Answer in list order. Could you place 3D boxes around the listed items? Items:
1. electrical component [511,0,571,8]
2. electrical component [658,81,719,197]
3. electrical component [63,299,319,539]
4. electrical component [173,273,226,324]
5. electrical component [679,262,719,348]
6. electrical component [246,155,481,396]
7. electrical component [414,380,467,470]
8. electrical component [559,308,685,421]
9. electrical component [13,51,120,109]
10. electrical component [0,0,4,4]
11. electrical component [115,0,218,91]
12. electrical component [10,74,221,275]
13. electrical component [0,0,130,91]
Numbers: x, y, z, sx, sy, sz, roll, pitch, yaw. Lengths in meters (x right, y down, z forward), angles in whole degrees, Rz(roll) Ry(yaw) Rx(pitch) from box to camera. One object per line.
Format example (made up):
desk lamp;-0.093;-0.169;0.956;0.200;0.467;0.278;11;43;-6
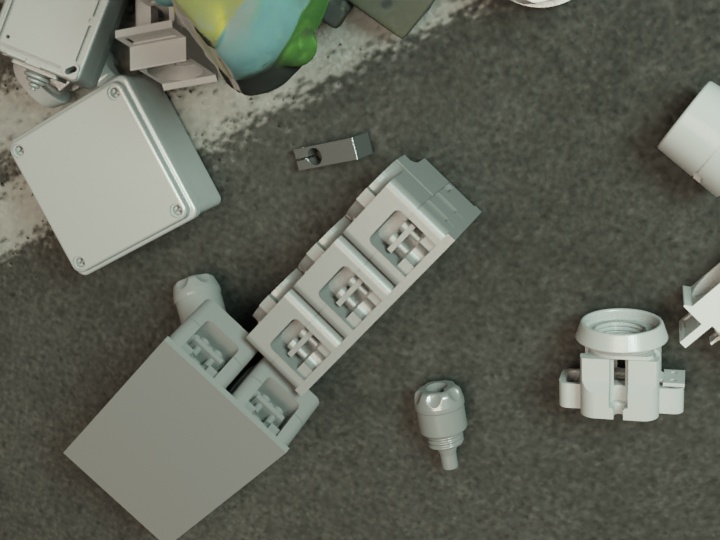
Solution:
electrical component;0.108;-0.198;0.646;0.080;0.051;0.080;5;106;17
electrical component;0.212;-0.079;0.644;0.047;0.055;0.055;38;112;9
electrical component;-0.121;0.110;0.765;0.105;0.060;0.186;43;133;-4
electrical component;-0.113;0.035;0.779;0.035;0.035;0.061;-24;74;22
electrical component;0.240;0.024;0.669;0.064;0.042;0.081;45;113;0
electrical component;0.000;0.000;0.712;0.062;0.089;0.150;44;112;2
electrical component;0.059;0.110;0.753;0.035;0.035;0.061;-6;105;19
electrical component;0.169;0.059;0.693;0.078;0.058;0.057;1;107;18
electrical component;-0.211;-0.148;0.763;0.055;0.048;0.066;-35;92;14
electrical component;-0.244;-0.202;0.765;0.061;0.035;0.035;8;106;18
electrical component;-0.124;-0.159;0.721;0.042;0.081;0.063;-5;80;18
electrical component;-0.174;-0.068;0.766;0.109;0.056;0.108;-25;96;22
electrical component;-0.195;-0.162;0.706;0.062;0.061;0.096;22;92;-2
